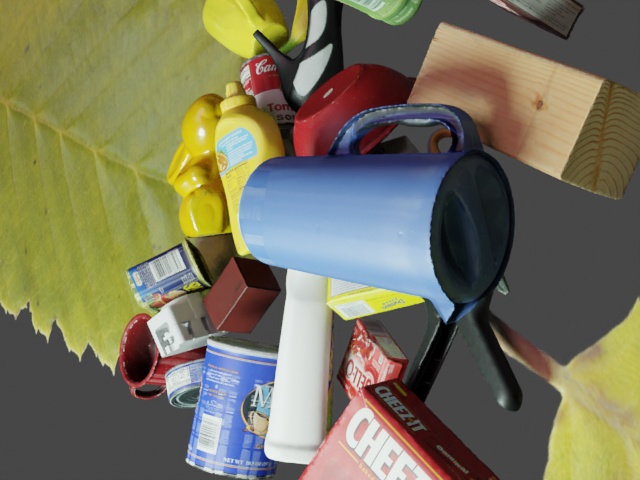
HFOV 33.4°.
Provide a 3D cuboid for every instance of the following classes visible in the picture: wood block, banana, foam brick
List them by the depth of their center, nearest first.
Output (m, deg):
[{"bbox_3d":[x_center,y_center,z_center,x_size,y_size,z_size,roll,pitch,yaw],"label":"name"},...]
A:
[{"bbox_3d":[0.185,-0.119,0.957,0.206,0.090,0.091,35,107,48],"label":"wood block"},{"bbox_3d":[-0.094,0.067,1.274,0.078,0.051,0.053,-53,47,28],"label":"foam brick"},{"bbox_3d":[-0.024,-0.316,1.280,0.070,0.037,0.198,-8,66,9],"label":"banana"}]

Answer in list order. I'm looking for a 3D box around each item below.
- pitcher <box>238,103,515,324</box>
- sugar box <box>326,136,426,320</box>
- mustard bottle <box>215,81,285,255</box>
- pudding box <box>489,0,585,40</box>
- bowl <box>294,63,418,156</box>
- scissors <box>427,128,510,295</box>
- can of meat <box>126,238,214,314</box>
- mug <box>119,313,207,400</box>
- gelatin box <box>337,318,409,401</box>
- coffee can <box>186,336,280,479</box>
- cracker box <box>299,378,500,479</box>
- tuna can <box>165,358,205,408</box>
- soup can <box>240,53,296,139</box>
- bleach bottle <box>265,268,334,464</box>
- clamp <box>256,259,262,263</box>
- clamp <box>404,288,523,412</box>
[{"bbox_3d":[0.045,-0.030,0.973,0.243,0.145,0.149,7,53,40],"label":"pitcher"},{"bbox_3d":[0.056,-0.013,1.077,0.093,0.048,0.176,-15,53,27],"label":"sugar box"},{"bbox_3d":[-0.076,-0.085,1.192,0.096,0.058,0.191,-25,75,52],"label":"mustard bottle"},{"bbox_3d":[0.174,-0.231,0.977,0.090,0.113,0.039,44,111,46],"label":"pudding box"},{"bbox_3d":[0.026,-0.134,1.112,0.162,0.055,0.162,-37,19,15],"label":"bowl"},{"bbox_3d":[0.116,-0.025,1.013,0.096,0.016,0.202,-12,54,11],"label":"scissors"},{"bbox_3d":[-0.182,0.046,1.303,0.084,0.102,0.057,-25,78,0],"label":"can of meat"},{"bbox_3d":[-0.201,0.154,1.357,0.093,0.081,0.117,41,112,46],"label":"mug"},{"bbox_3d":[0.052,0.131,1.080,0.089,0.030,0.073,-125,50,-60],"label":"gelatin box"},{"bbox_3d":[-0.088,0.186,1.198,0.103,0.102,0.140,9,88,51],"label":"coffee can"},{"bbox_3d":[0.056,0.264,1.002,0.164,0.071,0.214,44,116,28],"label":"cracker box"},{"bbox_3d":[-0.141,0.172,1.279,0.086,0.085,0.034,-35,57,40],"label":"tuna can"},{"bbox_3d":[-0.056,-0.162,1.271,0.069,0.068,0.102,-33,57,41],"label":"soup can"},{"bbox_3d":[-0.013,0.097,1.111,0.102,0.068,0.251,-52,-33,-85],"label":"bleach bottle"},{"bbox_3d":[-0.008,0.001,1.196,0.120,0.039,0.172,46,111,36],"label":"clamp"},{"bbox_3d":[0.125,0.073,1.022,0.165,0.036,0.210,-28,57,51],"label":"clamp"}]
